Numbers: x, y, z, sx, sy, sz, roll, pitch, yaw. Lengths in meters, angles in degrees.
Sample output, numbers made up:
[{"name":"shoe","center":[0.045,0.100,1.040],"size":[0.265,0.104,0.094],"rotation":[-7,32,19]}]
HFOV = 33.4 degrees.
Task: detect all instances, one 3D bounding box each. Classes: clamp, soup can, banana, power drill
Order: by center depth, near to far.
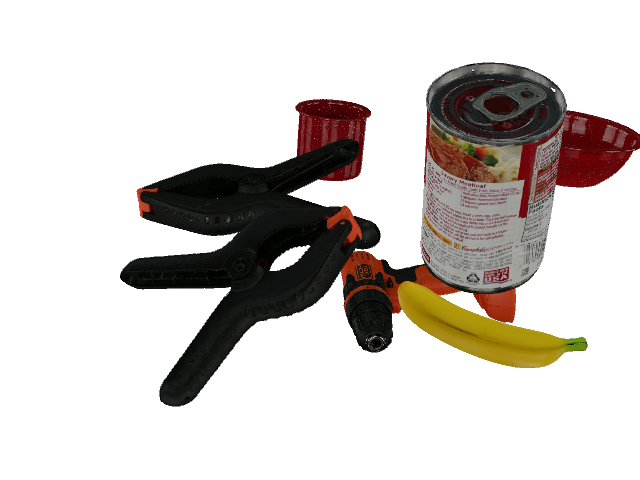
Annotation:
[{"name":"soup can","center":[0.087,-0.031,0.551],"size":[0.068,0.102,0.068],"rotation":[-1,42,1]},{"name":"clamp","center":[-0.050,0.036,0.709],"size":[0.171,0.120,0.039],"rotation":[-23,-31,10]},{"name":"clamp","center":[-0.053,-0.044,0.940],"size":[0.210,0.036,0.164],"rotation":[0,32,3]},{"name":"banana","center":[0.138,0.079,0.972],"size":[0.198,0.037,0.069],"rotation":[19,14,35]},{"name":"power drill","center":[0.118,0.062,1.193],"size":[0.187,0.057,0.184],"rotation":[-3,28,-3]}]

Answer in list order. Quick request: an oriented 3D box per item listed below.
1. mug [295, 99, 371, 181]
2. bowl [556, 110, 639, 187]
[{"name":"mug","center":[0.019,-0.127,1.326],"size":[0.093,0.081,0.117],"rotation":[15,24,25]},{"name":"bowl","center":[0.268,-0.100,1.175],"size":[0.162,0.055,0.162],"rotation":[6,23,-3]}]
